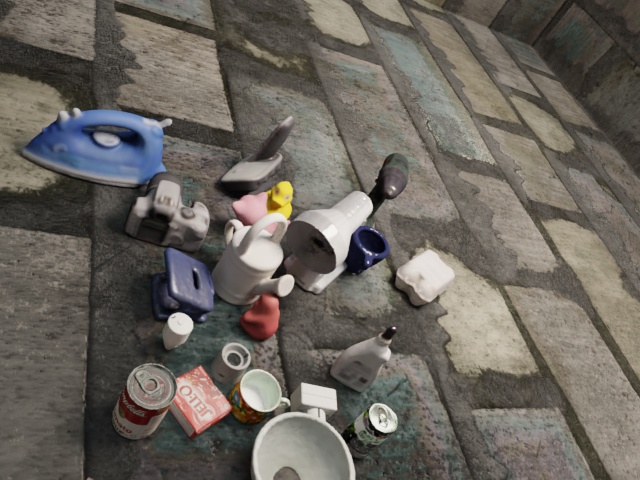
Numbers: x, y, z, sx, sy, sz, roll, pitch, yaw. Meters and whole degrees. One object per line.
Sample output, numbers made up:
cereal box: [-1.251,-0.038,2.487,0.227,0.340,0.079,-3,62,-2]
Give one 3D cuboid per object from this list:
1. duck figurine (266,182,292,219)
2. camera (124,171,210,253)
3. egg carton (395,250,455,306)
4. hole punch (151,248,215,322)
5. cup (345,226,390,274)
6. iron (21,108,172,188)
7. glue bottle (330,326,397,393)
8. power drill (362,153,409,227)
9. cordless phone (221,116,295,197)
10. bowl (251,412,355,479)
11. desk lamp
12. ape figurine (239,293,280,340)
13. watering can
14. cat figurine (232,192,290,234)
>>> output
duck figurine: [-0.088,-0.092,1.250,0.077,0.086,0.104,29,40,-8]
camera: [-0.278,-0.067,1.078,0.143,0.100,0.136,17,42,-21]
egg carton: [0.242,0.085,1.320,0.107,0.069,0.151,47,41,14]
hole punch: [-0.228,0.075,0.978,0.101,0.091,0.108,7,47,-30]
cup: [0.090,0.039,1.238,0.092,0.095,0.118,25,40,-12]
iron: [-0.410,-0.192,1.077,0.259,0.141,0.118,4,48,-33]
glue bottle: [0.088,0.203,1.010,0.078,0.173,0.037,31,39,-4]
power drill: [0.137,-0.100,1.322,0.075,0.208,0.230,31,39,-5]
cordless phone: [-0.126,-0.183,1.235,0.094,0.185,0.148,33,39,-2]
bowl: [-0.036,0.349,0.853,0.168,0.074,0.167,20,42,-18]
desk lamp: [0.010,0.004,1.123,0.118,0.213,0.204,42,40,9]
ape figurine: [-0.100,0.128,1.016,0.078,0.092,0.076,-4,53,-38]
watering can: [-0.111,0.028,1.027,0.173,0.194,0.101,38,39,3]
cat figurine: [-0.122,-0.042,1.150,0.128,0.117,0.067,24,40,-14]
